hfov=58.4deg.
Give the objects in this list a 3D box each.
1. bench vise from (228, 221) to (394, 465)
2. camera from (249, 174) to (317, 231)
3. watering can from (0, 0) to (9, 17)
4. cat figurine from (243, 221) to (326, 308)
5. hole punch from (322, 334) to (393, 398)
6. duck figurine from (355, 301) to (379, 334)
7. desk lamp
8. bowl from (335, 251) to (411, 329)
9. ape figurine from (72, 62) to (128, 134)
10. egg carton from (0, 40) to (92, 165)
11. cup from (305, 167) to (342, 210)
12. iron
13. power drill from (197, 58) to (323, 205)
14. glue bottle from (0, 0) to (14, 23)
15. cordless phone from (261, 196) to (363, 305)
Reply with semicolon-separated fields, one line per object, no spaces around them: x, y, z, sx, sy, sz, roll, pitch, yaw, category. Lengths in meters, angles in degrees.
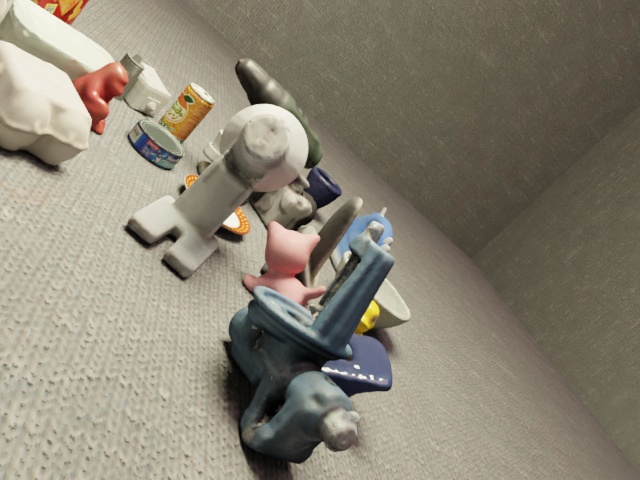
0.012;0.097;0.565;0.122;0.219;0.207;25;24;-54;bench vise
-0.054;-0.074;1.104;0.137;0.100;0.143;29;21;-48;camera
-0.369;-0.273;0.593;0.172;0.194;0.101;47;14;10;watering can
-0.041;0.041;0.784;0.127;0.117;0.067;53;16;28;cat figurine
0.026;0.155;0.705;0.101;0.091;0.108;39;15;-20;hole punch
0.054;0.124;0.881;0.077;0.086;0.104;43;14;-7;duck figurine
-0.109;-0.079;0.734;0.118;0.213;0.203;43;14;-8;desk lamp
0.081;0.104;1.036;0.168;0.074;0.167;42;15;-13;bowl
-0.304;-0.207;0.799;0.076;0.092;0.078;42;14;-10;ape figurine
-0.324;-0.155;0.640;0.150;0.069;0.108;53;16;29;egg carton
-0.010;-0.112;1.345;0.092;0.095;0.118;42;14;-10;cup
0.105;0.016;1.211;0.119;0.141;0.258;40;15;-16;iron
-0.112;-0.171;0.995;0.230;0.208;0.075;33;18;-38;power drill
-0.393;-0.324;0.711;0.037;0.173;0.078;25;24;-53;glue bottle
0.008;0.003;0.889;0.094;0.185;0.147;43;14;-7;cordless phone
